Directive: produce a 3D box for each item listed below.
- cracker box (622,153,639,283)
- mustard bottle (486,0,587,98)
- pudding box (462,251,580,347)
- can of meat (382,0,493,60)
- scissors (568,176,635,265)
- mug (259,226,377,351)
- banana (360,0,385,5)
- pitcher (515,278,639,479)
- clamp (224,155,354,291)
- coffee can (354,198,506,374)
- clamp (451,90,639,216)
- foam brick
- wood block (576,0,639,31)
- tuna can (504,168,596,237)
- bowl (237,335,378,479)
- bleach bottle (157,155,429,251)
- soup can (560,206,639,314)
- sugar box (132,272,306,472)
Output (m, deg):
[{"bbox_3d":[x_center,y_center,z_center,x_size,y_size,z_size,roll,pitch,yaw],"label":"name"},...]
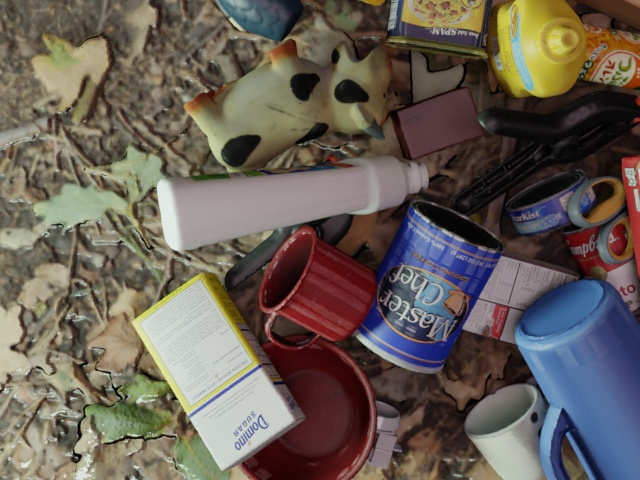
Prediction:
[{"bbox_3d":[0.400,-0.025,1.040,0.213,0.072,0.164,-17,100,-28],"label":"cracker box"},{"bbox_3d":[0.202,-0.180,0.985,0.058,0.191,0.096,-11,98,-2],"label":"mustard bottle"},{"bbox_3d":[0.200,0.061,1.097,0.113,0.039,0.090,15,96,-8],"label":"pudding box"},{"bbox_3d":[0.118,-0.226,1.044,0.102,0.057,0.084,8,95,-5],"label":"can of meat"},{"bbox_3d":[0.324,-0.043,1.054,0.201,0.016,0.096,-22,96,-29],"label":"scissors"},{"bbox_3d":[-0.006,0.056,1.027,0.081,0.093,0.117,30,97,-22],"label":"mug"},{"bbox_3d":[0.002,-0.314,1.035,0.069,0.037,0.198,-21,98,1],"label":"banana"},{"bbox_3d":[0.285,0.168,1.047,0.145,0.149,0.242,-25,109,28],"label":"pitcher"},{"bbox_3d":[-0.007,0.001,1.078,0.120,0.039,0.171,28,99,-17],"label":"clamp"},{"bbox_3d":[0.105,0.045,1.045,0.102,0.103,0.140,24,106,-6],"label":"coffee can"},{"bbox_3d":[0.227,-0.103,1.035,0.210,0.164,0.036,-23,65,-7],"label":"clamp"},{"bbox_3d":[0.115,-0.116,1.061,0.078,0.051,0.053,-18,97,-1],"label":"foam brick"},{"bbox_3d":[0.354,-0.243,1.036,0.206,0.091,0.090,24,95,-6],"label":"wood block"},{"bbox_3d":[0.229,-0.037,1.061,0.086,0.086,0.034,-27,100,1],"label":"tuna can"},{"bbox_3d":[-0.016,0.176,1.077,0.162,0.055,0.162,-2,84,15],"label":"bowl"},{"bbox_3d":[-0.022,-0.042,1.011,0.250,0.103,0.068,-10,97,-14],"label":"bleach bottle"},{"bbox_3d":[0.296,0.020,1.080,0.068,0.068,0.102,-28,98,1],"label":"soup can"},{"bbox_3d":[-0.100,0.128,1.053,0.093,0.048,0.176,-35,79,10],"label":"sugar box"}]
